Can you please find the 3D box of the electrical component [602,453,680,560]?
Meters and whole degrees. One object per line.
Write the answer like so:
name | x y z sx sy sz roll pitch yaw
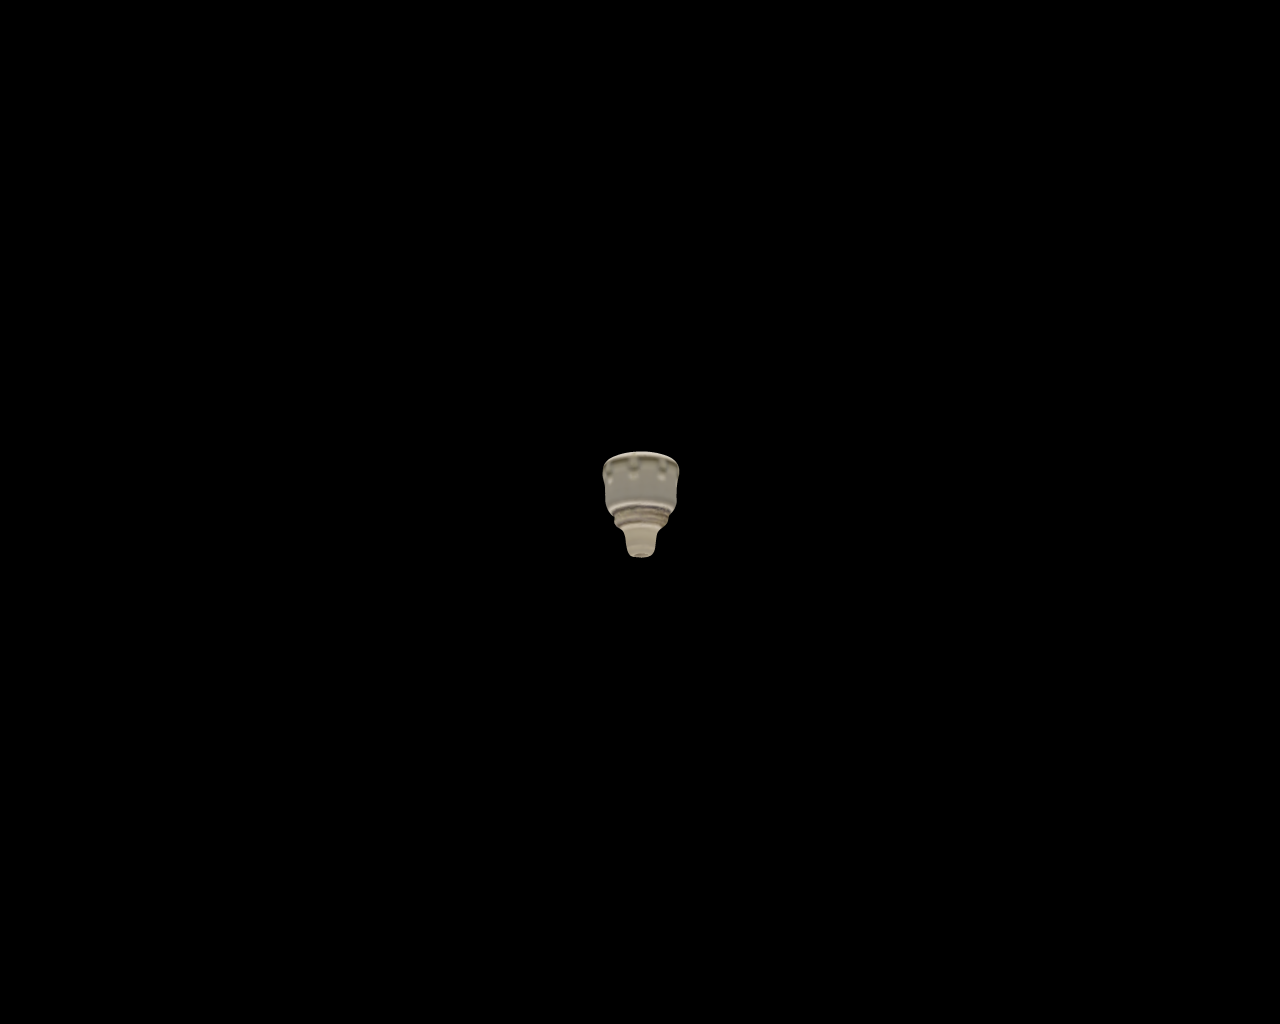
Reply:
electrical component | 0.001 -0.003 0.650 0.048 0.062 0.048 0 -14 0
